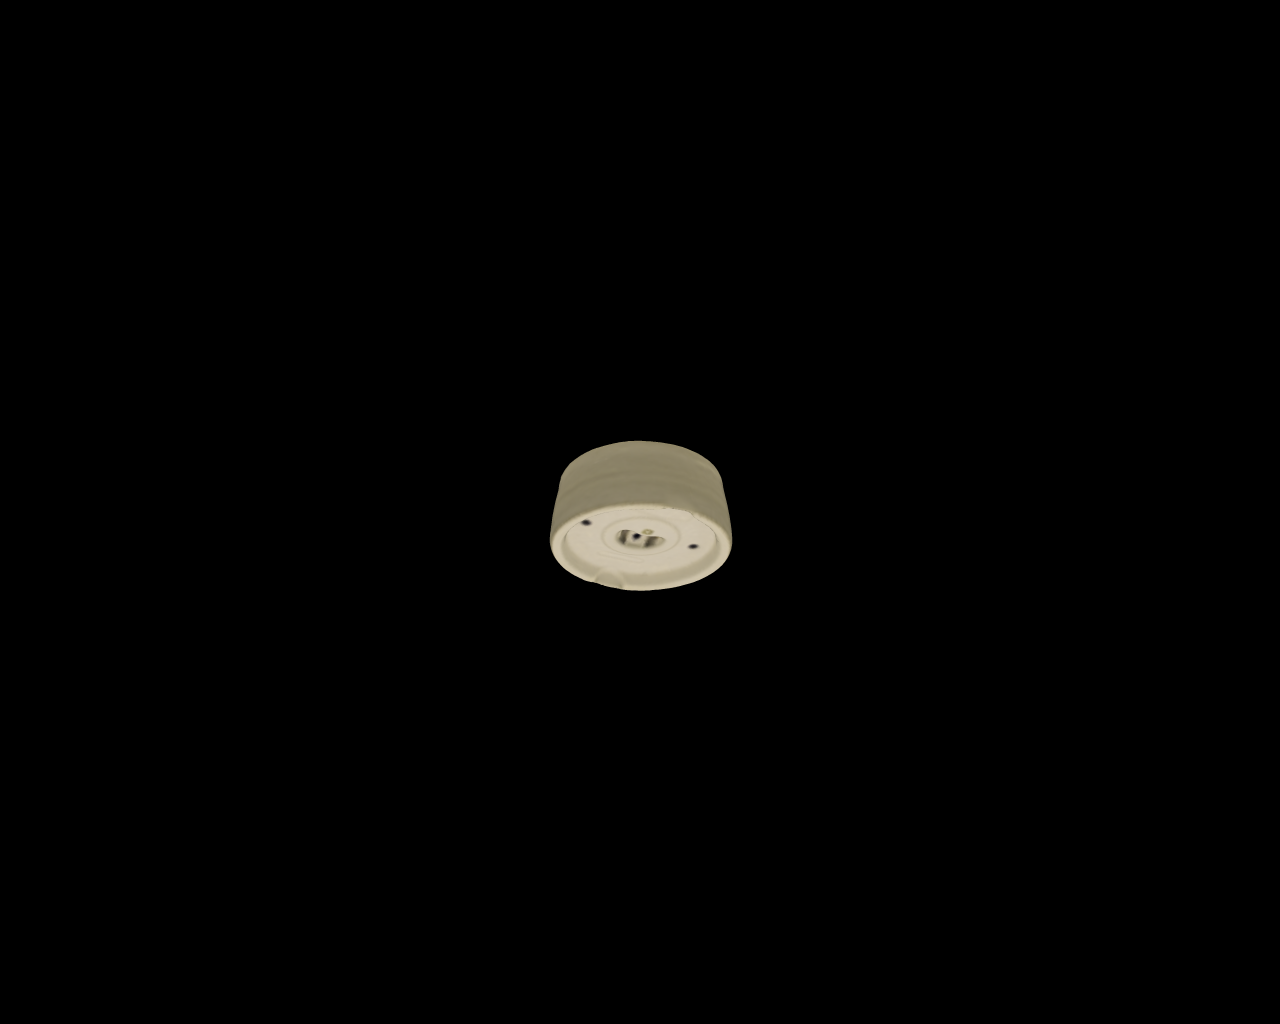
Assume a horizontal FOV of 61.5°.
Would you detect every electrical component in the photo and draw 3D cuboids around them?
[{"bbox_3d":[0.001,-0.003,0.650,0.108,0.060,0.108,0,-30,0],"label":"electrical component"}]
